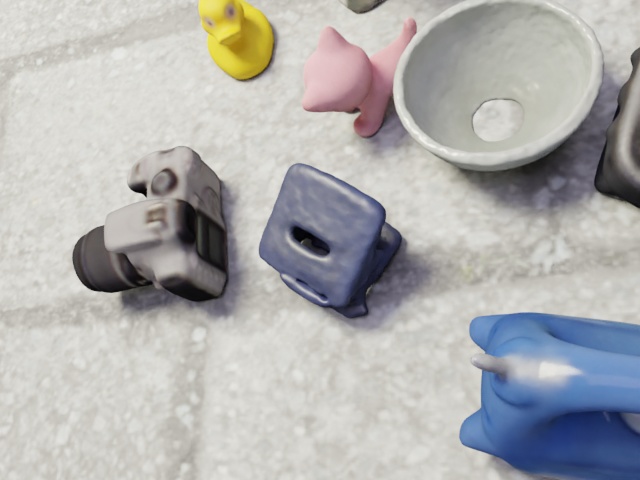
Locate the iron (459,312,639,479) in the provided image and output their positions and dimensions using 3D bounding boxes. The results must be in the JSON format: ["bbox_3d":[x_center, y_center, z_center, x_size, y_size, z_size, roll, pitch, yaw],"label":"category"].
[{"bbox_3d":[0.217,0.098,0.355,0.257,0.142,0.119,2,71,21],"label":"iron"}]

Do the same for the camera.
[{"bbox_3d":[-0.172,-0.010,0.558,0.136,0.101,0.143,-14,66,15],"label":"camera"}]

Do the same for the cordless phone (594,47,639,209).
[{"bbox_3d":[0.256,-0.107,0.394,0.094,0.185,0.148,13,75,24],"label":"cordless phone"}]

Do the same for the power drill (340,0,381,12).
[{"bbox_3d":[0.014,-0.330,0.553,0.075,0.209,0.229,-41,62,1],"label":"power drill"}]

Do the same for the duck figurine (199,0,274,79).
[{"bbox_3d":[-0.101,-0.241,0.629,0.077,0.086,0.104,-24,64,10],"label":"duck figurine"}]

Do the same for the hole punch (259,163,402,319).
[{"bbox_3d":[0.005,0.002,0.496,0.108,0.091,0.101,30,82,27],"label":"hole punch"}]

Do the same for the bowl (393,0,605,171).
[{"bbox_3d":[0.152,-0.125,0.501,0.167,0.075,0.167,-7,68,17],"label":"bowl"}]

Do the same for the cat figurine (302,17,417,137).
[{"bbox_3d":[0.040,-0.156,0.528,0.127,0.118,0.067,-31,63,7],"label":"cat figurine"}]
